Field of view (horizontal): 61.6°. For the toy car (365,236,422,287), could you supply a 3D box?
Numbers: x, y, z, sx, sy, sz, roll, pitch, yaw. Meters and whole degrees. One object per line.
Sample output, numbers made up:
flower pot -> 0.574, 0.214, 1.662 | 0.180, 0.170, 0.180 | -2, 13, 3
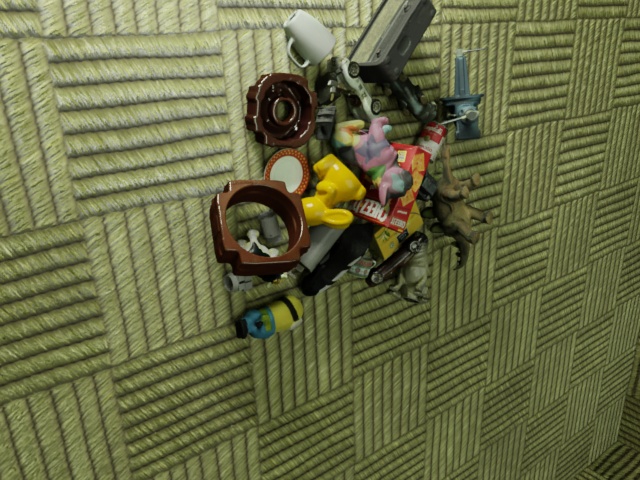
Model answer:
toy car -> 0.211, 0.061, 1.507 | 0.202, 0.089, 0.053 | -39, 90, 1

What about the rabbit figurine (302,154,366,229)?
rabbit figurine -> 0.016, -0.094, 1.298 | 0.173, 0.122, 0.162 | -41, 89, -7

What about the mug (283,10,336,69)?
mug -> -0.036, -0.442, 1.186 | 0.107, 0.081, 0.109 | 42, 85, -27

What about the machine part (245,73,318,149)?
machine part -> -0.088, -0.290, 1.209 | 0.179, 0.056, 0.179 | -12, 112, -33

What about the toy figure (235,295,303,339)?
toy figure -> -0.122, 0.194, 1.336 | 0.180, 0.082, 0.089 | -9, 113, -32

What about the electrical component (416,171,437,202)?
electrical component -> 0.252, -0.160, 1.464 | 0.114, 0.134, 0.058 | 33, 84, -38

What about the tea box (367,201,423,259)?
tea box -> 0.203, -0.039, 1.512 | 0.169, 0.068, 0.098 | -43, 127, -19

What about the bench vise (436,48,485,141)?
bench vise -> 0.387, -0.395, 1.462 | 0.223, 0.129, 0.240 | -42, 128, -68

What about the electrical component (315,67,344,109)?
electrical component -> 0.015, -0.346, 1.246 | 0.045, 0.102, 0.078 | -7, 86, -40

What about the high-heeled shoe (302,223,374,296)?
high-heeled shoe -> 0.050, 0.056, 1.422 | 0.249, 0.086, 0.145 | -36, 164, -33

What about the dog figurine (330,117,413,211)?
dog figurine -> 0.123, -0.178, 1.298 | 0.108, 0.192, 0.219 | 41, 43, -79

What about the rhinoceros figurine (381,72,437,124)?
rhinoceros figurine -> 0.232, -0.371, 1.399 | 0.190, 0.112, 0.073 | 37, 113, -25

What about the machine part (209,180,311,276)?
machine part -> -0.133, -0.026, 1.176 | 0.201, 0.087, 0.201 | -3, 68, -25

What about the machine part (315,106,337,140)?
machine part -> 0.014, -0.275, 1.252 | 0.039, 0.139, 0.084 | 23, 89, 2

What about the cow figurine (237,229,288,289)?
cow figurine -> -0.127, 0.061, 1.266 | 0.068, 0.098, 0.167 | -35, 127, 10

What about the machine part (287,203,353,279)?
machine part -> -0.003, -0.004, 1.360 | 0.243, 0.079, 0.079 | -51, 129, -10

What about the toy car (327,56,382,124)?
toy car -> 0.084, -0.361, 1.302 | 0.056, 0.074, 0.201 | -51, 129, -13

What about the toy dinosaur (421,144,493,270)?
toy dinosaur -> 0.393, -0.069, 1.561 | 0.105, 0.199, 0.470 | -36, 124, -23

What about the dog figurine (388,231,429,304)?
dog figurine -> 0.287, 0.084, 1.612 | 0.172, 0.121, 0.190 | 75, 32, -68

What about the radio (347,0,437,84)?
radio -> 0.171, -0.487, 1.288 | 0.073, 0.131, 0.229 | 34, 84, -41
